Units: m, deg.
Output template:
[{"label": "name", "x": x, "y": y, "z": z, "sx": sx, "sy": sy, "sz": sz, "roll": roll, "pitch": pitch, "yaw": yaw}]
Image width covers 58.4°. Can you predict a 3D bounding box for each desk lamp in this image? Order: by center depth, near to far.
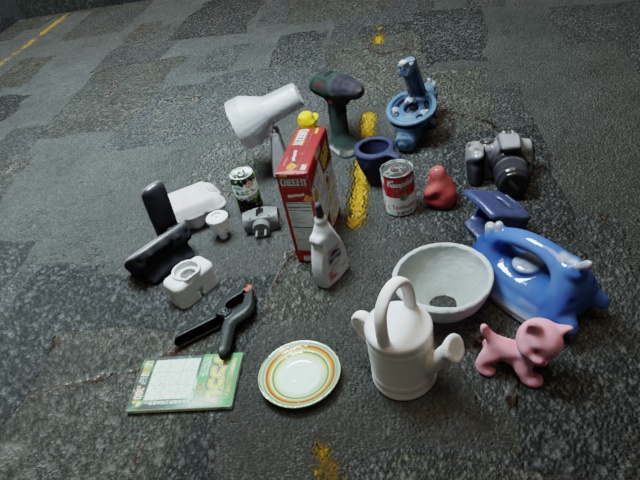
[{"label": "desk lamp", "x": -0.102, "y": -0.257, "z": 1.357, "sx": 0.203, "sy": 0.214, "sz": 0.117, "roll": -13, "pitch": 38, "yaw": 0}]

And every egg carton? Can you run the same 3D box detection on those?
[{"label": "egg carton", "x": -0.291, "y": -0.072, "z": 1.298, "sx": 0.150, "sy": 0.069, "sz": 0.107, "roll": -24, "pitch": 40, "yaw": -14}]

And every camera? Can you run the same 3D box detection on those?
[{"label": "camera", "x": 0.378, "y": -0.158, "z": 1.191, "sx": 0.143, "sy": 0.101, "sz": 0.137, "roll": -3, "pitch": 39, "yaw": 12}]

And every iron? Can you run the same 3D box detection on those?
[{"label": "iron", "x": 0.332, "y": 0.037, "z": 0.932, "sx": 0.119, "sy": 0.142, "sz": 0.257, "roll": -31, "pitch": 42, "yaw": -22}]

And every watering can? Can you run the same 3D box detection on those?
[{"label": "watering can", "x": 0.122, "y": 0.136, "z": 0.827, "sx": 0.172, "sy": 0.194, "sz": 0.101, "roll": 1, "pitch": 41, "yaw": 17}]

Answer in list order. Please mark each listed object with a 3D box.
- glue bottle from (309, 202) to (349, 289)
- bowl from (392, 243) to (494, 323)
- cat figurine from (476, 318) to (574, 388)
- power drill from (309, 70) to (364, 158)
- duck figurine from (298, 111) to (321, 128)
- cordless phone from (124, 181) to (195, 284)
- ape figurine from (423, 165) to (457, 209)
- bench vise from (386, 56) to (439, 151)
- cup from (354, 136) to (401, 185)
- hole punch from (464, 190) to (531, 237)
[{"label": "glue bottle", "x": 0.010, "y": 0.004, "z": 1.037, "sx": 0.037, "sy": 0.173, "sz": 0.078, "roll": 17, "pitch": 47, "yaw": 32}, {"label": "bowl", "x": 0.207, "y": 0.084, "z": 0.963, "sx": 0.167, "sy": 0.075, "sz": 0.167, "roll": -8, "pitch": 39, "yaw": 6}, {"label": "cat figurine", "x": 0.292, "y": 0.148, "z": 0.825, "sx": 0.127, "sy": 0.118, "sz": 0.067, "roll": 8, "pitch": 43, "yaw": 24}, {"label": "power drill", "x": 0.052, "y": -0.312, "z": 1.385, "sx": 0.076, "sy": 0.209, "sz": 0.228, "roll": -26, "pitch": 40, "yaw": -16}, {"label": "duck figurine", "x": -0.036, "y": -0.289, "z": 1.481, "sx": 0.077, "sy": 0.086, "sz": 0.105, "roll": 24, "pitch": 51, "yaw": 37}, {"label": "cordless phone", "x": -0.343, "y": -0.020, "z": 1.155, "sx": 0.093, "sy": 0.185, "sz": 0.148, "roll": 22, "pitch": 50, "yaw": 36}, {"label": "ape figurine", "x": 0.246, "y": -0.114, "z": 1.182, "sx": 0.078, "sy": 0.092, "sz": 0.076, "roll": -24, "pitch": 40, "yaw": -14}, {"label": "bench vise", "x": 0.220, "y": -0.352, "z": 1.378, "sx": 0.121, "sy": 0.220, "sz": 0.207, "roll": -1, "pitch": 40, "yaw": 15}, {"label": "cup", "x": 0.136, "y": -0.168, "z": 1.276, "sx": 0.117, "sy": 0.095, "sz": 0.092, "roll": 25, "pitch": 52, "yaw": 38}, {"label": "hole punch", "x": 0.334, "y": -0.055, "z": 1.085, "sx": 0.101, "sy": 0.091, "sz": 0.108, "roll": -21, "pitch": 39, "yaw": -10}]
